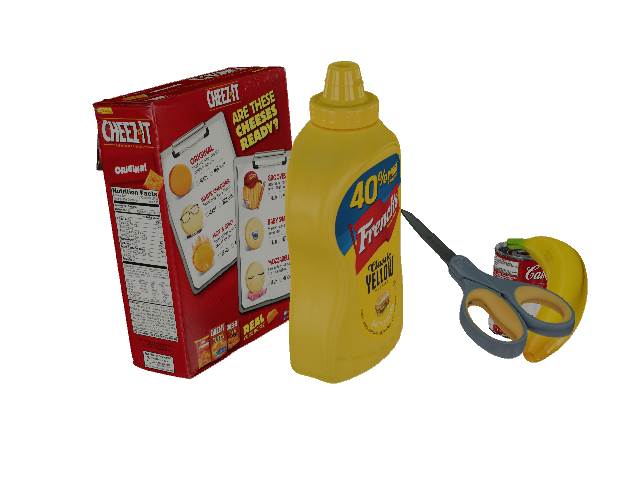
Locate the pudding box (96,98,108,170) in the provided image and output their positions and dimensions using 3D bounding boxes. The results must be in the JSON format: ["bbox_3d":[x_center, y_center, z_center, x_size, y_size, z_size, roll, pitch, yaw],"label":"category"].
[{"bbox_3d":[-0.179,-0.105,1.083,0.090,0.039,0.113,4,26,-11],"label":"pudding box"}]

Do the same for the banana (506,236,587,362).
[{"bbox_3d":[0.218,0.047,1.004,0.070,0.037,0.197,-25,24,18],"label":"banana"}]

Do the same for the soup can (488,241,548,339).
[{"bbox_3d":[0.235,0.059,1.255,0.068,0.102,0.068,2,16,-1],"label":"soup can"}]

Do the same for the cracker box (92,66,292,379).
[{"bbox_3d":[-0.090,-0.020,0.853,0.072,0.214,0.163,5,20,34],"label":"cracker box"}]

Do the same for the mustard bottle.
[{"bbox_3d":[0.016,-0.015,0.656,0.058,0.192,0.096,14,30,31],"label":"mustard bottle"}]

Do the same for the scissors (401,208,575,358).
[{"bbox_3d":[0.132,0.026,0.846,0.096,0.016,0.202,-1,32,-11],"label":"scissors"}]
